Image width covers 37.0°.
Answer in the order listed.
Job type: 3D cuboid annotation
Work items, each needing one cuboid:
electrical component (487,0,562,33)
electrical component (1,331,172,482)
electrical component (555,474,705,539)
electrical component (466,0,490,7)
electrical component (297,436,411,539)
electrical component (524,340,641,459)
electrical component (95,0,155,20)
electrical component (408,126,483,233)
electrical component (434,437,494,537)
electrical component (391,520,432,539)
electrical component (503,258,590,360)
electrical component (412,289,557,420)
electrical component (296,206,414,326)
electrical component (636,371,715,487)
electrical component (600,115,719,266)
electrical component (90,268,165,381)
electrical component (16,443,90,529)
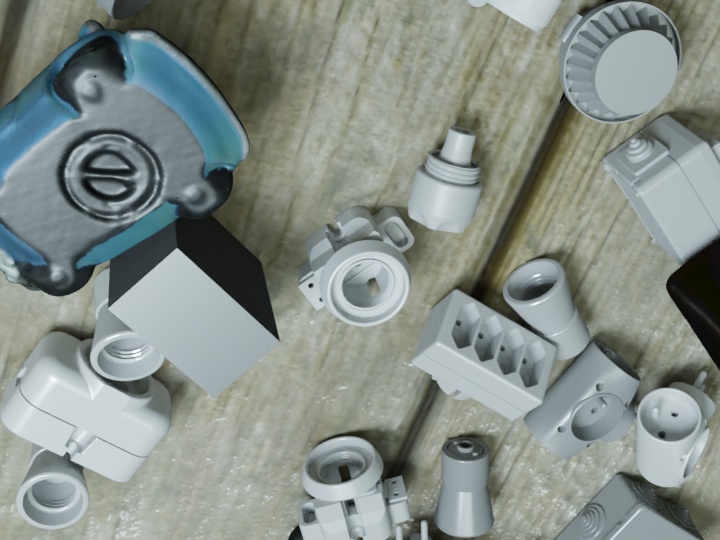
[{"bbox_3d":[0.102,-0.172,0.623,0.045,0.045,0.055,24,109,-22],"label":"electrical component"},{"bbox_3d":[-0.171,0.084,0.688,0.095,0.053,0.059,32,106,-24],"label":"electrical component"},{"bbox_3d":[0.210,0.216,0.837,0.100,0.048,0.099,32,106,-24],"label":"electrical component"},{"bbox_3d":[0.098,-0.234,0.542,0.186,0.060,0.105,-38,117,8],"label":"electrical component"},{"bbox_3d":[-0.008,0.155,0.755,0.078,0.058,0.057,-13,120,0],"label":"electrical component"},{"bbox_3d":[0.171,0.100,0.774,0.079,0.044,0.077,30,106,-32],"label":"electrical component"},{"bbox_3d":[-0.107,-0.177,0.549,0.064,0.099,0.099,41,102,-19],"label":"electrical component"},{"bbox_3d":[0.056,-0.058,0.671,0.043,0.043,0.062,8,113,-16],"label":"electrical component"},{"bbox_3d":[0.076,0.155,0.784,0.044,0.044,0.065,-5,112,-10],"label":"electrical component"},{"bbox_3d":[0.038,0.215,0.773,0.083,0.047,0.075,-7,107,-13],"label":"electrical component"},{"bbox_3d":[0.130,0.030,0.732,0.044,0.044,0.065,-31,123,4],"label":"electrical component"},{"bbox_3d":[0.076,0.065,0.731,0.083,0.047,0.075,30,145,-10],"label":"electrical component"},{"bbox_3d":[0.000,0.000,0.680,0.078,0.057,0.058,-34,118,6],"label":"electrical component"},{"bbox_3d":[0.234,0.109,0.786,0.079,0.044,0.077,-51,150,-21],"label":"electrical component"},{"bbox_3d":[0.206,-0.055,0.694,0.061,0.061,0.096,-36,118,7],"label":"electrical component"},{"bbox_3d":[-0.144,0.029,0.659,0.044,0.065,0.044,-9,137,-9],"label":"electrical component"},{"bbox_3d":[-0.197,0.130,0.698,0.044,0.065,0.044,-5,117,-10],"label":"electrical component"}]
